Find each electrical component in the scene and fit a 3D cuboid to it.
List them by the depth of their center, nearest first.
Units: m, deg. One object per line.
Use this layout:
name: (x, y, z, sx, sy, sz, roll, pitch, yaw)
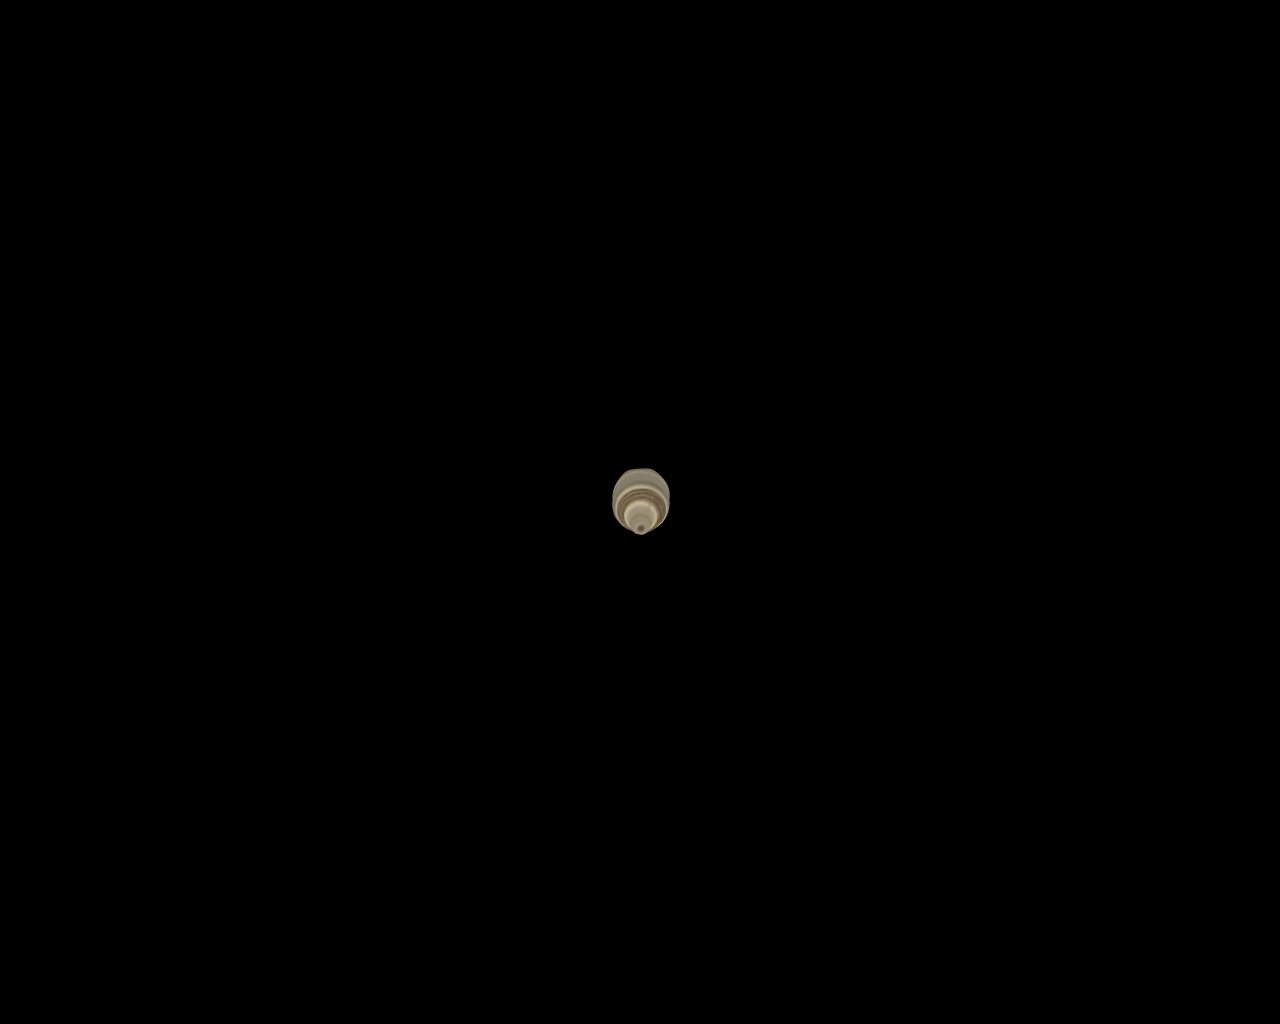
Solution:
electrical component: (0.001, -0.003, 0.650, 0.035, 0.035, 0.061, 0, 24, 0)
